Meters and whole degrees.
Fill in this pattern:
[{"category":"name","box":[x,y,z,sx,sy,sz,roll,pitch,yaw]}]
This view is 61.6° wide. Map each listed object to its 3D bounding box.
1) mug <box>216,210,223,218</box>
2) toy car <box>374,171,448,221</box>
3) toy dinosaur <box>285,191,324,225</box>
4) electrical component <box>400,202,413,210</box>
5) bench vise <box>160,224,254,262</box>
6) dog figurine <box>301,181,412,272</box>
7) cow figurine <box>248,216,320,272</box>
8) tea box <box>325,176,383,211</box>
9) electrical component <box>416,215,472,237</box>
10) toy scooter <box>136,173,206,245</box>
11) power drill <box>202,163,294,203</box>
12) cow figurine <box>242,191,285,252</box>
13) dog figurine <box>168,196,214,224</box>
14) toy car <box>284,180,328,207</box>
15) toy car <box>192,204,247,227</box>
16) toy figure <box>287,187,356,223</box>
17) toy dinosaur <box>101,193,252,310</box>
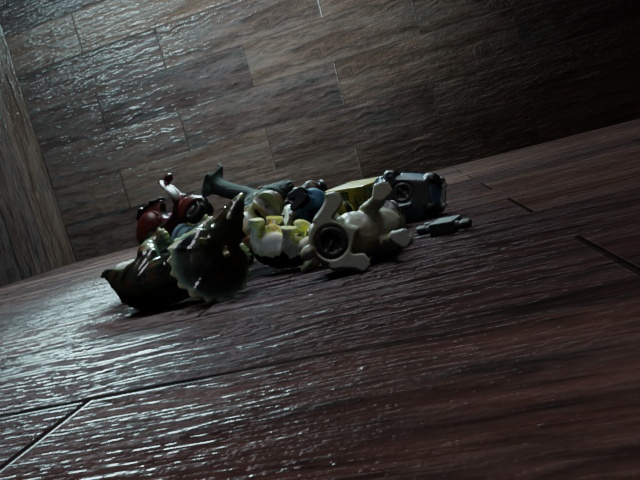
[{"category":"mug","box":[-0.214,-0.037,1.459,0.109,0.107,0.080,-44,-22,-22]},{"category":"toy car","box":[0.200,-0.092,1.169,0.162,0.109,0.103,-3,-7,21]},{"category":"toy dinosaur","box":[-0.062,-0.049,1.372,0.199,0.105,0.471,-16,1,20]},{"category":"electrical component","box":[0.135,-0.042,1.099,0.119,0.047,0.075,-12,7,18]},{"category":"bench vise","box":[-0.274,0.024,1.169,0.241,0.128,0.223,-8,5,18]},{"category":"dog figurine","box":[0.060,-0.005,0.845,0.172,0.121,0.190,-11,-7,5]},{"category":"cow figurine","box":[-0.047,0.016,0.910,0.168,0.098,0.068,15,19,38]},{"category":"tea box","box":[0.100,-0.104,1.277,0.098,0.068,0.170,-23,12,-27]},{"category":"electrical component","box":[0.213,-0.025,0.902,0.094,0.021,0.063,-11,7,34]},{"category":"toy scooter","box":[-0.348,-0.069,1.205,0.184,0.135,0.075,-31,-14,14]},{"category":"power drill","box":[-0.202,-0.135,1.472,0.207,0.086,0.232,26,37,6]},{"category":"cow figurine","box":[-0.139,-0.016,1.026,0.195,0.085,0.127,-45,3,18]},{"category":"dog figurine","box":[-0.362,-0.019,1.429,0.219,0.191,0.108,-14,-33,40]},{"category":"toy car","box":[-0.044,-0.120,1.472,0.089,0.053,0.202,-21,-4,-15]},{"category":"toy car","box":[-0.230,-0.039,1.291,0.202,0.056,0.073,-26,11,-18]},{"category":"toy figure","box":[0.010,-0.063,1.183,0.089,0.082,0.180,-10,-25,35]},{"category":"toy dinosaur","box":[-0.258,0.056,0.897,0.405,0.131,0.192,-23,15,22]}]
